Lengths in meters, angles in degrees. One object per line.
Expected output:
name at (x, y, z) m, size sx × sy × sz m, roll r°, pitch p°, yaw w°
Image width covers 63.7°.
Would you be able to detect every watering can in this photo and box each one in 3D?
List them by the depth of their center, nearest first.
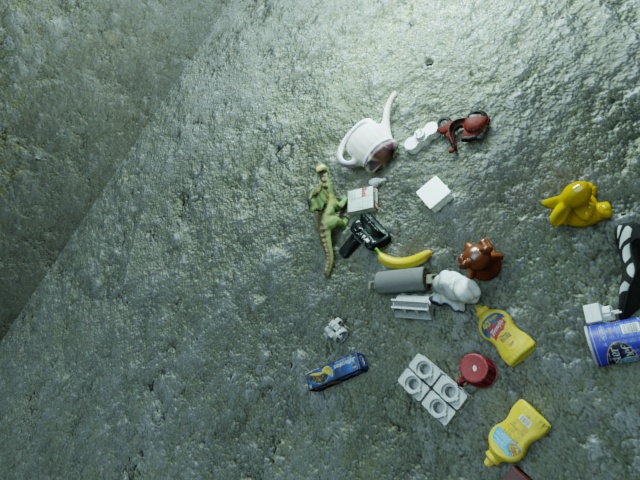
watering can at (0.212, -0.393, 1.937) m, size 0.346 × 0.102 × 0.228 m, roll -45°, pitch 52°, yaw 8°

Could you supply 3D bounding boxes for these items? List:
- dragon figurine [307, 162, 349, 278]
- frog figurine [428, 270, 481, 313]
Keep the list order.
dragon figurine at (0.006, -0.093, 1.846) m, size 0.122 × 0.239 × 0.418 m, roll -9°, pitch 61°, yaw 25°
frog figurine at (0.408, 0.137, 1.510) m, size 0.138 × 0.156 × 0.125 m, roll 36°, pitch 57°, yaw 8°
